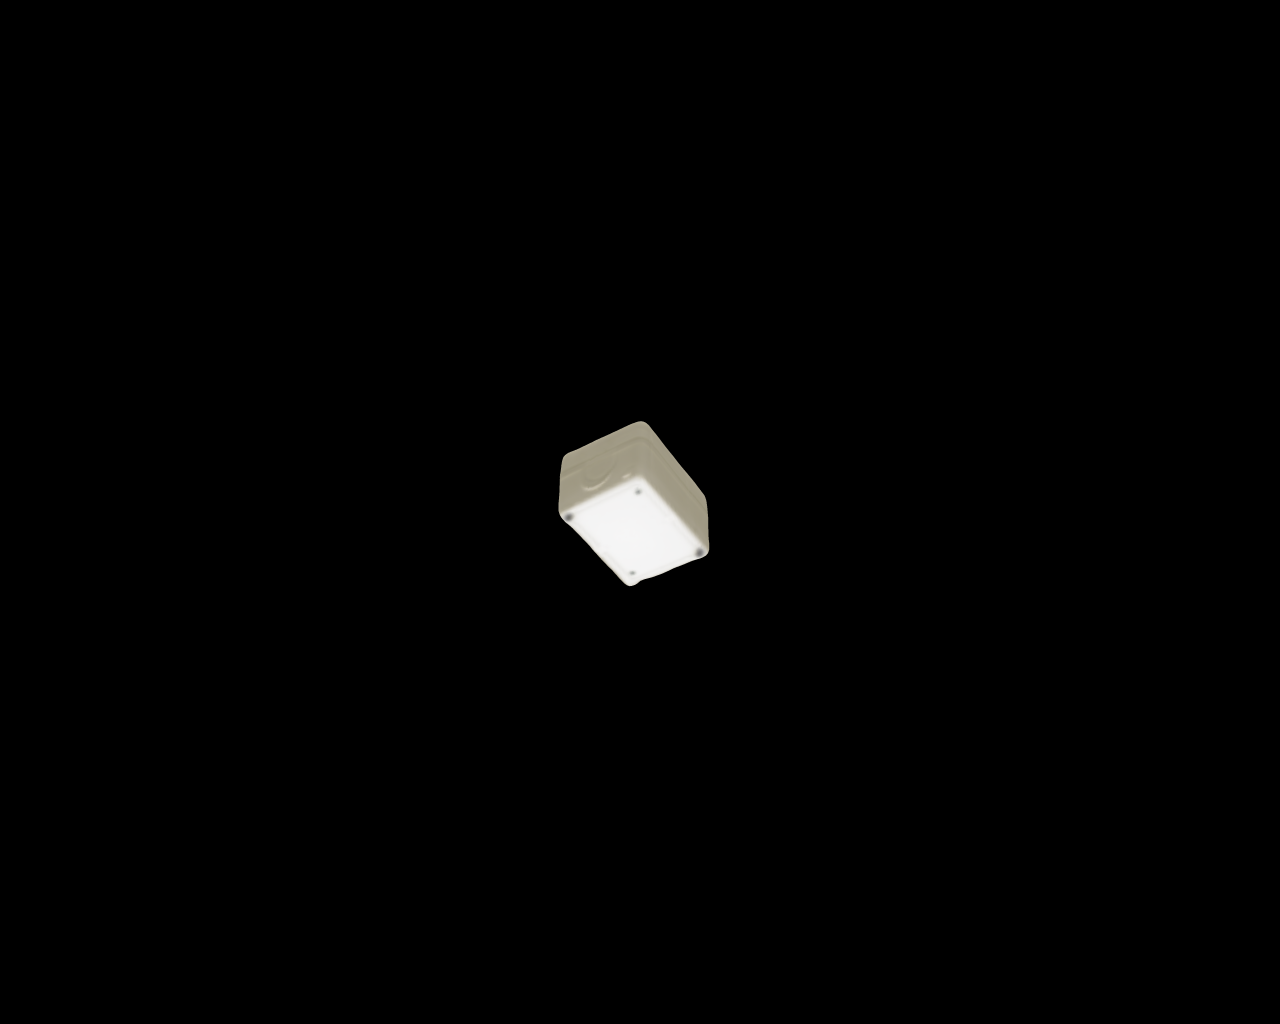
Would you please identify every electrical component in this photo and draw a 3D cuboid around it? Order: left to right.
[{"bbox_3d":[0.001,-0.003,0.650,0.061,0.061,0.096,-24,-50,22],"label":"electrical component"}]
